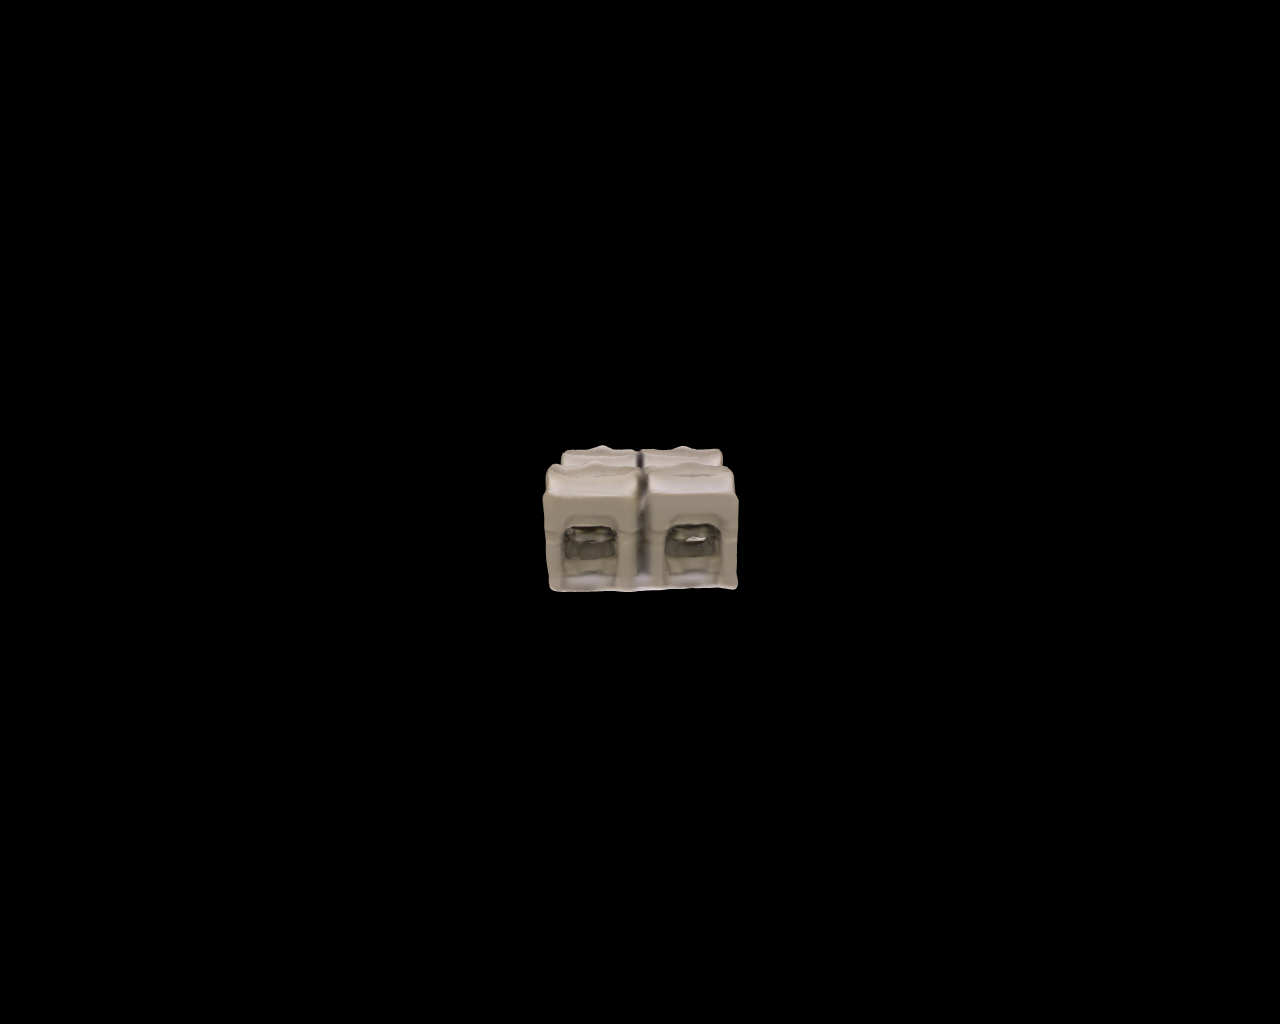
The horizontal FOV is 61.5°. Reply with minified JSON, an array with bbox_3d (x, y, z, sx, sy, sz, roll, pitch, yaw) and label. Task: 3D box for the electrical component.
[{"bbox_3d":[0.001,-0.003,0.650,0.105,0.060,0.186,0,9,0],"label":"electrical component"}]
